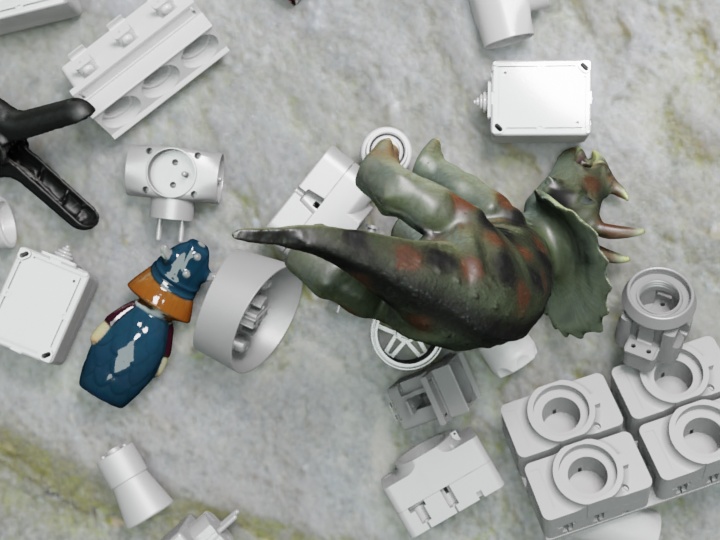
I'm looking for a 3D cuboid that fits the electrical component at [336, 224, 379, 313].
[{"bbox_3d":[0.000,0.000,0.907,0.040,0.040,0.078,16,91,-1],"label":"electrical component"}]

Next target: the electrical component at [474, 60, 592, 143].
[{"bbox_3d":[0.144,-0.139,0.901,0.096,0.061,0.061,1,89,7],"label":"electrical component"}]

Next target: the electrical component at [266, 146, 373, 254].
[{"bbox_3d":[-0.029,-0.048,0.900,0.059,0.054,0.095,38,90,-1],"label":"electrical component"}]

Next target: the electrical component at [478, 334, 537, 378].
[{"bbox_3d":[0.118,0.056,0.908,0.043,0.043,0.062,-33,89,0],"label":"electrical component"}]

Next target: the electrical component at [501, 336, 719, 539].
[{"bbox_3d":[0.221,0.135,0.879,0.186,0.060,0.105,-19,57,-1],"label":"electrical component"}]

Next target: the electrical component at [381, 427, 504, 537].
[{"bbox_3d":[0.066,0.174,0.906,0.089,0.050,0.055,-30,91,0],"label":"electrical component"}]

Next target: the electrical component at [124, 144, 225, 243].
[{"bbox_3d":[-0.157,-0.062,0.903,0.077,0.044,0.079,6,91,-1],"label":"electrical component"}]

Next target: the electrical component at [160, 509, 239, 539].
[{"bbox_3d":[-0.131,0.227,0.896,0.077,0.066,0.047,-42,91,0],"label":"electrical component"}]

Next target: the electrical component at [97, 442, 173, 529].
[{"bbox_3d":[-0.193,0.179,0.908,0.044,0.044,0.065,-31,86,0],"label":"electrical component"}]

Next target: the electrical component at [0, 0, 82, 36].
[{"bbox_3d":[-0.274,-0.237,0.890,0.096,0.061,0.061,-14,91,-1],"label":"electrical component"}]

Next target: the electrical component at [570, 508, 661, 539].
[{"bbox_3d":[0.216,0.196,0.911,0.077,0.044,0.079,18,90,-1],"label":"electrical component"}]

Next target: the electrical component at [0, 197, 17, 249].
[{"bbox_3d":[-0.322,-0.034,0.901,0.055,0.045,0.045,-12,91,0],"label":"electrical component"}]

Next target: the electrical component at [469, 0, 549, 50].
[{"bbox_3d":[0.134,-0.233,0.904,0.079,0.044,0.077,-14,91,-1],"label":"electrical component"}]

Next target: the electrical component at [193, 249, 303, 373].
[{"bbox_3d":[-0.093,0.033,0.881,0.064,0.099,0.099,22,90,5],"label":"electrical component"}]

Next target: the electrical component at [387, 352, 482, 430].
[{"bbox_3d":[0.061,0.102,0.896,0.064,0.081,0.042,-23,91,22],"label":"electrical component"}]

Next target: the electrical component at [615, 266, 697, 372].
[{"bbox_3d":[0.238,0.034,0.865,0.058,0.057,0.078,21,59,22],"label":"electrical component"}]

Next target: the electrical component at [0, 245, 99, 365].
[{"bbox_3d":[-0.262,0.025,0.898,0.062,0.061,0.096,22,82,-1],"label":"electrical component"}]

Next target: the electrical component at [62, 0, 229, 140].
[{"bbox_3d":[-0.179,-0.175,0.890,0.121,0.078,0.063,-38,69,0],"label":"electrical component"}]

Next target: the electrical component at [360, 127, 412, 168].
[{"bbox_3d":[0.022,-0.098,0.895,0.043,0.062,0.043,0,91,-1],"label":"electrical component"}]
